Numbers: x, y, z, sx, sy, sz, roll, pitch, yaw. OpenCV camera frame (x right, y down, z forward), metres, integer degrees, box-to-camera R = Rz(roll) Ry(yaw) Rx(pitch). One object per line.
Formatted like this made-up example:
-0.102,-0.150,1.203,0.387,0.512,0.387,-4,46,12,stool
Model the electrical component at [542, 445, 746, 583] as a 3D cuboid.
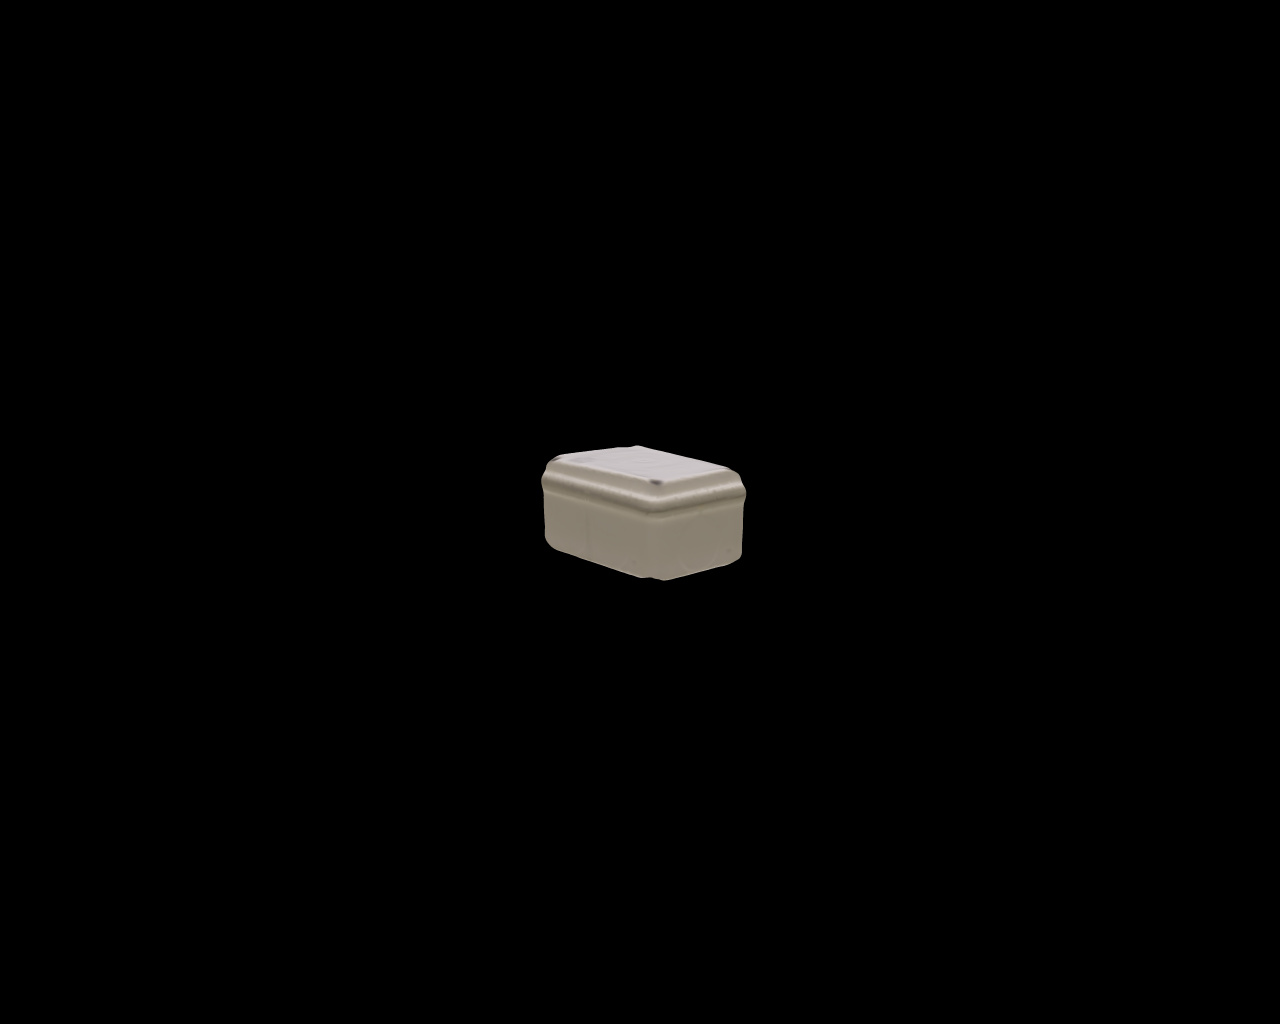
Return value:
0.001,-0.003,0.650,0.078,0.057,0.113,-11,17,-38,electrical component
